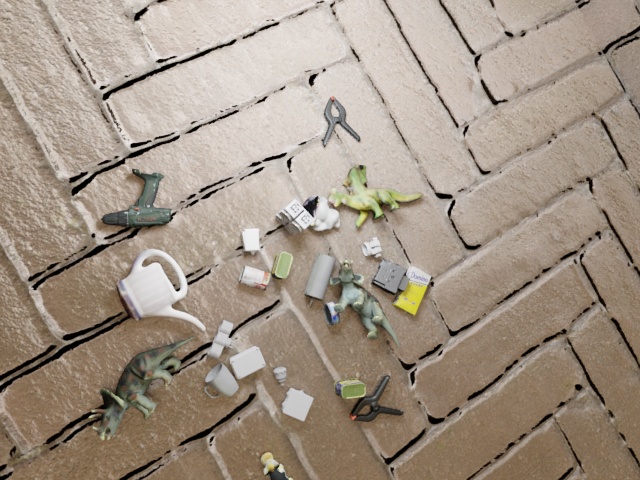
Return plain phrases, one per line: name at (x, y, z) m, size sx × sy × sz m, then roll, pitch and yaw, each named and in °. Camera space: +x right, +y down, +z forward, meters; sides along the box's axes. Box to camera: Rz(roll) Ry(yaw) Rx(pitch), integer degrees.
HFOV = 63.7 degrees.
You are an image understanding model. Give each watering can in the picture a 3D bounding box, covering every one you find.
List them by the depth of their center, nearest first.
watering can at (-0.558, 0.207, 1.783) m, size 0.226 × 0.103 × 0.348 m, roll -28°, pitch 90°, yaw -16°

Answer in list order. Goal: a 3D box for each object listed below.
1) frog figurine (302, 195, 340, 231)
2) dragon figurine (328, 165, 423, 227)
frog figurine at (0.006, -0.101, 2.006) m, size 0.158 × 0.122 × 0.139 m, roll 16°, pitch 68°, yaw -50°
dragon figurine at (0.205, -0.200, 2.070) m, size 0.414 × 0.120 × 0.244 m, roll -25°, pitch 82°, yaw -27°
